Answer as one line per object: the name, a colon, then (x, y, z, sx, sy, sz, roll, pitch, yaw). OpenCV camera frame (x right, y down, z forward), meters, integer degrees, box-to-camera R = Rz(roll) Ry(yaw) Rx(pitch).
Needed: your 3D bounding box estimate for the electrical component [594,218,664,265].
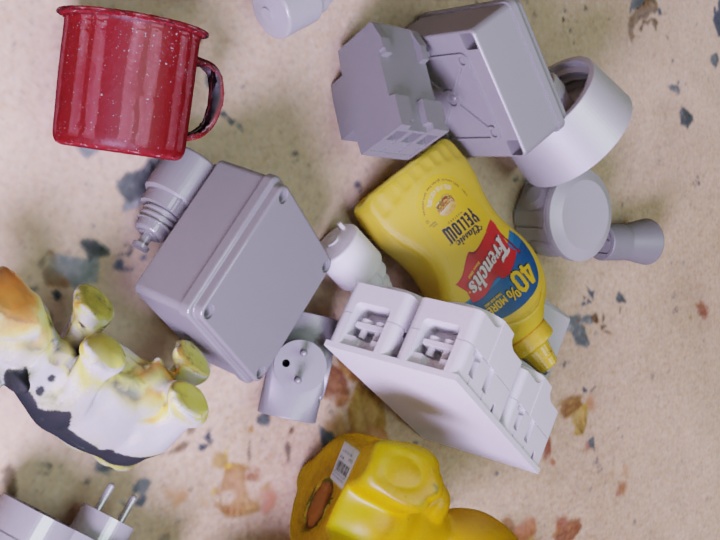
electrical component: (0.245, -0.026, 1.003, 0.065, 0.044, 0.044, -1, 94, -33)

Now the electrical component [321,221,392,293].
electrical component: (0.000, 0.000, 0.813, 0.078, 0.040, 0.040, 47, 66, -30)

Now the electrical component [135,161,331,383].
electrical component: (-0.081, 0.003, 0.717, 0.108, 0.056, 0.108, -59, 150, -19)

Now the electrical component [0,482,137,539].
electrical component: (-0.170, 0.173, 0.686, 0.138, 0.052, 0.073, 39, 70, -33)

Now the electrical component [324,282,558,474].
electrical component: (0.068, 0.079, 0.797, 0.186, 0.105, 0.060, 49, 60, -51)

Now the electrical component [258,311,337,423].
electrical component: (-0.043, 0.068, 0.763, 0.044, 0.079, 0.077, 13, 85, -5)

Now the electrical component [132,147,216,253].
electrical component: (-0.125, -0.046, 0.712, 0.040, 0.040, 0.078, 42, 68, -32)

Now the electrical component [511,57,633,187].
electrical component: (0.163, -0.129, 0.892, 0.060, 0.108, 0.108, 43, 68, -25)

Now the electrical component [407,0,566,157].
electrical component: (0.089, -0.145, 0.829, 0.056, 0.109, 0.108, -40, 116, -26)

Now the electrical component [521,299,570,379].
electrical component: (0.123, 0.045, 0.899, 0.096, 0.061, 0.061, 33, 73, -35)

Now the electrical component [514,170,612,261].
electrical component: (0.178, -0.049, 0.942, 0.080, 0.051, 0.080, -3, 95, -38)

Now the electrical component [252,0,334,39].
electrical component: (-0.041, -0.195, 0.767, 0.078, 0.040, 0.040, -36, 114, -31)
